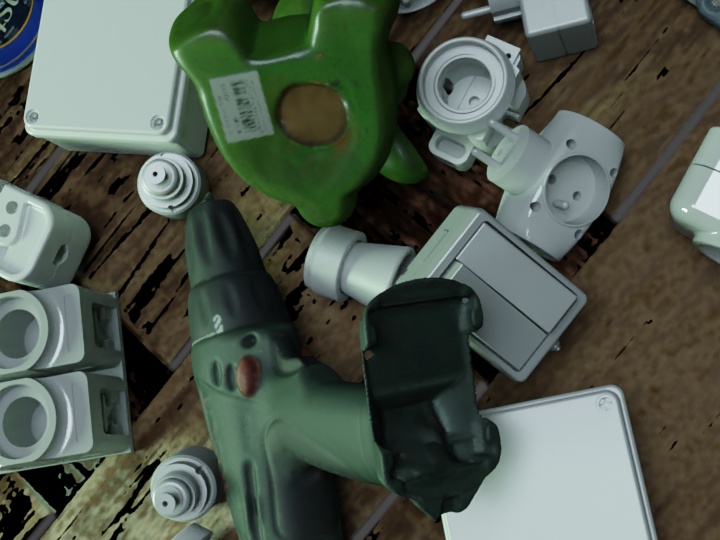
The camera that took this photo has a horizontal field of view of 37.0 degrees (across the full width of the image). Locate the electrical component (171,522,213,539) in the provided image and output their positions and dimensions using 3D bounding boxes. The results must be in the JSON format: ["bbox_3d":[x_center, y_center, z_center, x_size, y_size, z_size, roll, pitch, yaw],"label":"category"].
[{"bbox_3d":[-0.094,0.185,0.639,0.055,0.048,0.066,43,94,10],"label":"electrical component"}]

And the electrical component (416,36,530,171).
[{"bbox_3d":[0.066,-0.103,0.635,0.058,0.057,0.078,28,89,19],"label":"electrical component"}]

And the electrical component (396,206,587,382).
[{"bbox_3d":[0.078,0.016,0.596,0.096,0.061,0.061,39,89,-10],"label":"electrical component"}]

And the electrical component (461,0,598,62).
[{"bbox_3d":[0.096,-0.170,0.644,0.076,0.047,0.083,-11,79,15],"label":"electrical component"}]

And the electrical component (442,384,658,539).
[{"bbox_3d":[0.101,0.127,0.586,0.109,0.056,0.108,-13,77,14],"label":"electrical component"}]

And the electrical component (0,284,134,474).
[{"bbox_3d":[-0.249,0.079,0.693,0.186,0.060,0.105,-11,78,14],"label":"electrical component"}]

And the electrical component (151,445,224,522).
[{"bbox_3d":[-0.105,0.129,0.638,0.040,0.078,0.040,0,91,6],"label":"electrical component"}]

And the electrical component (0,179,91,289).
[{"bbox_3d":[-0.229,-0.027,0.706,0.095,0.059,0.053,24,88,18],"label":"electrical component"}]

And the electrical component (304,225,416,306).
[{"bbox_3d":[0.000,0.000,0.643,0.055,0.045,0.045,18,86,18],"label":"electrical component"}]

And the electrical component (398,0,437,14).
[{"bbox_3d":[0.012,-0.204,0.657,0.043,0.079,0.077,-32,73,31],"label":"electrical component"}]

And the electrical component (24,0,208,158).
[{"bbox_3d":[-0.153,-0.133,0.704,0.109,0.056,0.108,5,82,17],"label":"electrical component"}]

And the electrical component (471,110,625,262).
[{"bbox_3d":[0.100,-0.056,0.613,0.079,0.044,0.077,30,90,-19],"label":"electrical component"}]

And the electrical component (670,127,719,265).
[{"bbox_3d":[0.219,-0.028,0.580,0.095,0.054,0.059,29,89,18],"label":"electrical component"}]

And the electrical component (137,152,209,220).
[{"bbox_3d":[-0.120,-0.054,0.673,0.040,0.078,0.040,0,87,2],"label":"electrical component"}]
